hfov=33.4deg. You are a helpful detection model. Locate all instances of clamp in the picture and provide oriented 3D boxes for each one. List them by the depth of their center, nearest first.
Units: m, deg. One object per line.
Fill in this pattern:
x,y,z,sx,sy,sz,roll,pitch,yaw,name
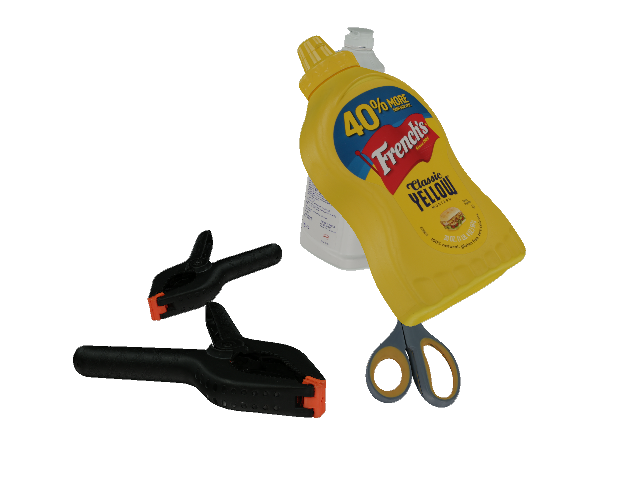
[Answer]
-0.074,0.098,0.882,0.210,0.036,0.164,11,21,31,clamp
-0.125,0.039,1.211,0.120,0.039,0.171,0,30,30,clamp

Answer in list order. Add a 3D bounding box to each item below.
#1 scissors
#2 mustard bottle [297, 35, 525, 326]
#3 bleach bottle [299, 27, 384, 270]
0.068,0.077,1.028,0.096,0.202,0.016,-16,-33,-14,scissors
0.042,-0.047,0.672,0.096,0.192,0.058,-26,-12,-30,mustard bottle
0.034,-0.101,1.156,0.067,0.251,0.103,-9,25,-36,bleach bottle
